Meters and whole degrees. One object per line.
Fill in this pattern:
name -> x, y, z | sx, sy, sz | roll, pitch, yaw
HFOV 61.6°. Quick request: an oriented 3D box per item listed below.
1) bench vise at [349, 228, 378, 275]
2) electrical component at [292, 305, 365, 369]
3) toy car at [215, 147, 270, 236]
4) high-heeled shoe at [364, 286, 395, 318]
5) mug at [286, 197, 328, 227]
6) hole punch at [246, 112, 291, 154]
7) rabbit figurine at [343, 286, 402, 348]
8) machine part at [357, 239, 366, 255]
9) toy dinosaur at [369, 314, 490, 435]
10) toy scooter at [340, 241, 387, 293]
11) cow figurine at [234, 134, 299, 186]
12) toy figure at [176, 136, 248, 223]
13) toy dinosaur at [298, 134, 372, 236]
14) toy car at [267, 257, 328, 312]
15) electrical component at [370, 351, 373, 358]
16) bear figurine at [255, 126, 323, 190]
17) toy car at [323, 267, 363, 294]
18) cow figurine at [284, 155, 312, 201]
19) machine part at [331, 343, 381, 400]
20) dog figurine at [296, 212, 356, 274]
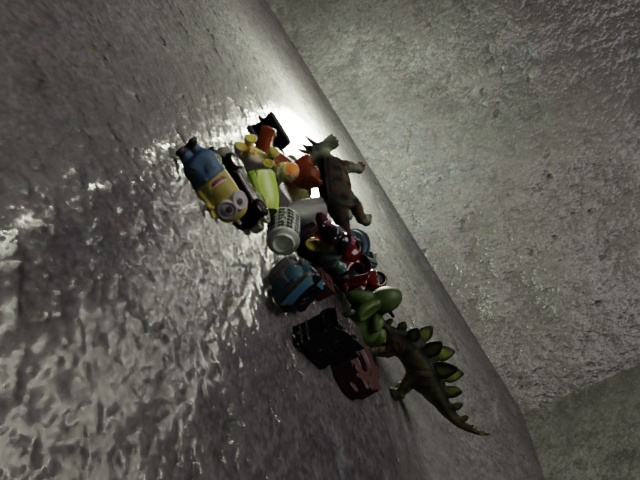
bench vise -> 0.119, 0.055, 1.665 | 0.240, 0.129, 0.224 | 17, 41, -55
electrical component -> 0.025, 0.211, 1.129 | 0.134, 0.115, 0.058 | 46, 23, -34
toy car -> -0.177, -0.104, 1.153 | 0.201, 0.073, 0.056 | 60, 16, 3
high-heeled shoe -> 0.143, 0.148, 1.573 | 0.145, 0.086, 0.249 | 55, -10, -19
mug -> -0.047, -0.065, 1.439 | 0.107, 0.109, 0.081 | -5, 61, -23
hole punch -> -0.157, -0.294, 1.556 | 0.142, 0.092, 0.116 | 54, -14, -7
rabbit figurine -> 0.127, 0.174, 1.373 | 0.159, 0.170, 0.121 | 24, 27, -44
machine part -> 0.066, 0.024, 1.532 | 0.139, 0.039, 0.084 | 7, 52, -27
toy dinosaur -> 0.282, 0.363, 1.472 | 0.471, 0.198, 0.105 | 56, 20, -4
toy scooter -> 0.081, 0.078, 1.418 | 0.135, 0.075, 0.184 | -23, 62, -38
cow figurine -> -0.134, -0.180, 1.321 | 0.167, 0.098, 0.068 | 32, 55, 3
toy figure -> -0.211, -0.116, 1.069 | 0.180, 0.082, 0.089 | 53, 8, -9
toy dinosaur -> 0.045, -0.145, 1.532 | 0.192, 0.131, 0.405 | 19, 47, -39
toy car -> -0.054, 0.087, 1.143 | 0.103, 0.109, 0.161 | 46, 4, 17
electrical component -> 0.114, 0.294, 1.408 | 0.063, 0.021, 0.094 | 53, 18, -19
bear figurine -> -0.078, -0.211, 1.420 | 0.196, 0.132, 0.120 | 14, 2, -2
toy car -> 0.049, 0.104, 1.484 | 0.202, 0.053, 0.089 | 42, 28, -26
cow figurine -> -0.072, -0.181, 1.581 | 0.127, 0.085, 0.195 | 35, 26, -43
machine part -> 0.079, 0.287, 1.261 | 0.179, 0.056, 0.179 | 52, 16, -23
dog figurine -> -0.003, -0.004, 1.294 | 0.192, 0.108, 0.219 | 21, -9, 24
